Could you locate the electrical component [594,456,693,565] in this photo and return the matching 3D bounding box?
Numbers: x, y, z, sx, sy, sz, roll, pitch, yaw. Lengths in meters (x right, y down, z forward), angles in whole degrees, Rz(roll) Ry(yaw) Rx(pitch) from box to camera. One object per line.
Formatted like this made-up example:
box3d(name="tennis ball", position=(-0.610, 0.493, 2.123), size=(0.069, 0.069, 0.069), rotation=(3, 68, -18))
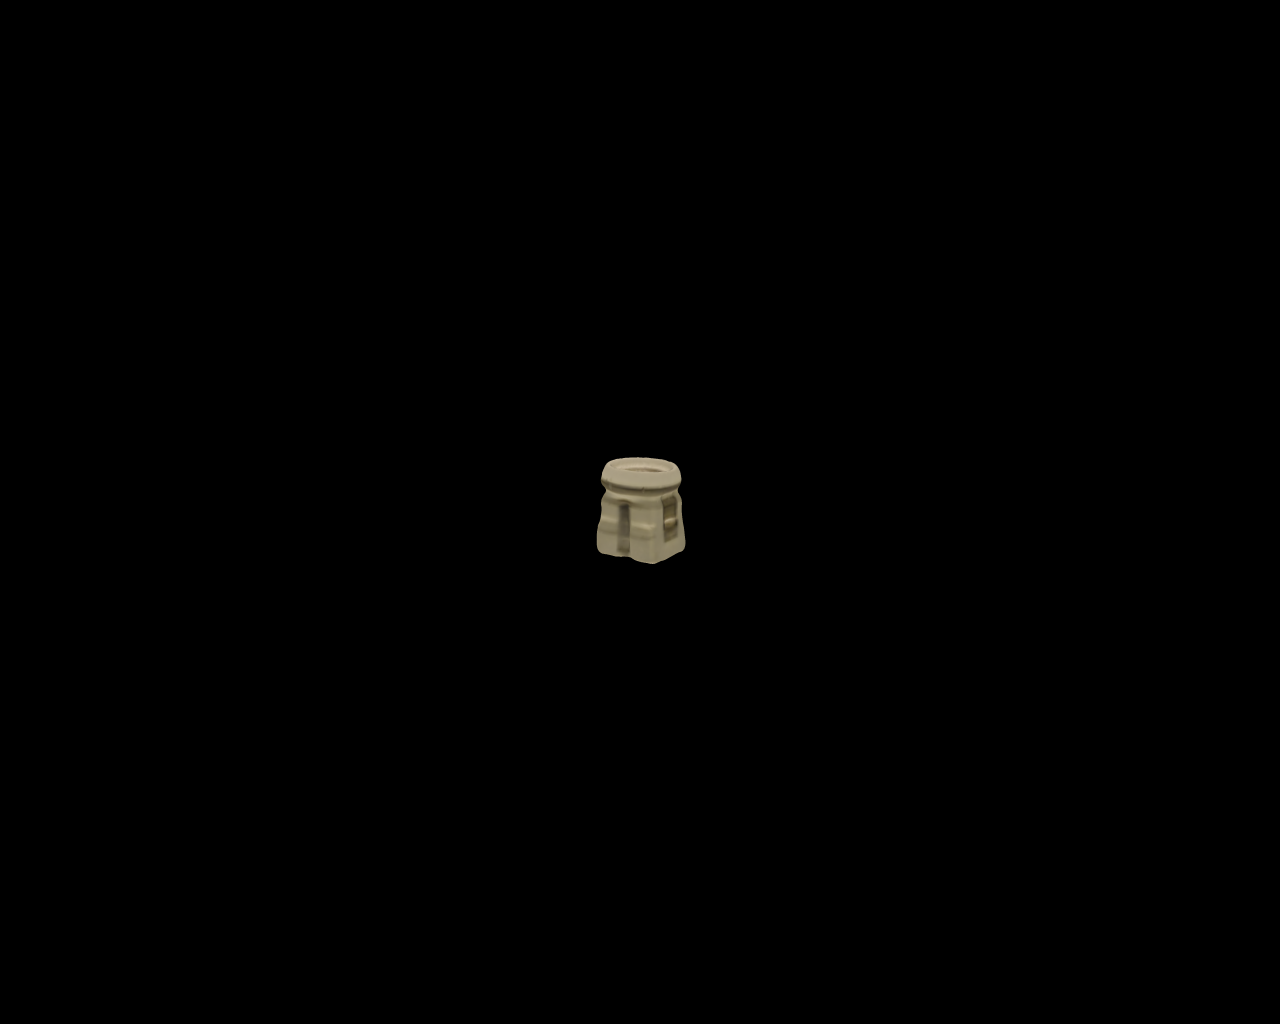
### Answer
box3d(name="electrical component", position=(0.001, -0.003, 0.650), size=(0.066, 0.055, 0.048), rotation=(10, 18, 33))
